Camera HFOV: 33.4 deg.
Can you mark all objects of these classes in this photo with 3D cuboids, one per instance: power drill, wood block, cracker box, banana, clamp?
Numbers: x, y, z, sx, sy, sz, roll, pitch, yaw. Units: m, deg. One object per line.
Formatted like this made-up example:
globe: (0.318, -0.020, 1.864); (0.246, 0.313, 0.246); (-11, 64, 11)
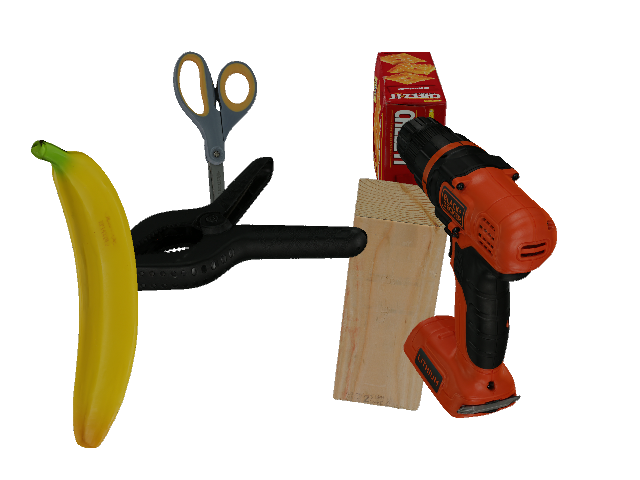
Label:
power drill: (0.100, 0.019, 0.779); (0.057, 0.188, 0.184); (-10, 33, -16)
wood block: (0.069, 0.054, 1.058); (0.090, 0.206, 0.090); (8, 27, 3)
cracker box: (0.095, -0.105, 1.180); (0.072, 0.164, 0.213); (0, 24, 2)
banana: (-0.142, 0.028, 0.661); (0.037, 0.198, 0.069); (6, 21, 35)
clamp: (-0.088, -0.009, 0.888); (0.209, 0.036, 0.165); (-16, 35, -20)

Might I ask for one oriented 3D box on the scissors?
scissors: (-0.092, -0.098, 1.084); (0.096, 0.202, 0.016); (-18, -2, -24)
